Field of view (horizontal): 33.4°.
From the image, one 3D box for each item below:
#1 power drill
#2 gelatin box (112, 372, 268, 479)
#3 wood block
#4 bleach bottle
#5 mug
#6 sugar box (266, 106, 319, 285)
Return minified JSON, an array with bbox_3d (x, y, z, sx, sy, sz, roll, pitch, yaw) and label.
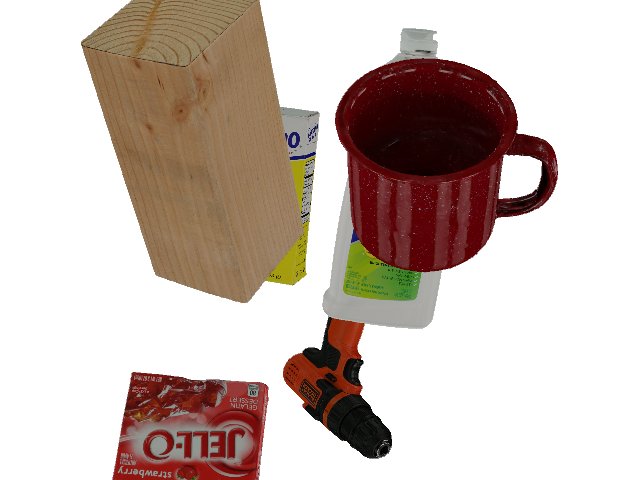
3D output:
[{"bbox_3d":[0.043,0.125,1.184,0.057,0.188,0.185,13,16,-41],"label":"power drill"},{"bbox_3d":[-0.080,0.124,0.672,0.089,0.073,0.030,5,-31,0],"label":"gelatin box"},{"bbox_3d":[-0.084,-0.067,0.762,0.090,0.206,0.090,16,47,27],"label":"wood block"},{"bbox_3d":[0.063,-0.054,0.914,0.102,0.251,0.068,7,16,8],"label":"bleach bottle"},{"bbox_3d":[0.068,-0.037,0.574,0.117,0.093,0.081,2,-40,6],"label":"mug"},{"bbox_3d":[-0.057,-0.049,1.095,0.093,0.176,0.048,8,17,16],"label":"sugar box"}]
